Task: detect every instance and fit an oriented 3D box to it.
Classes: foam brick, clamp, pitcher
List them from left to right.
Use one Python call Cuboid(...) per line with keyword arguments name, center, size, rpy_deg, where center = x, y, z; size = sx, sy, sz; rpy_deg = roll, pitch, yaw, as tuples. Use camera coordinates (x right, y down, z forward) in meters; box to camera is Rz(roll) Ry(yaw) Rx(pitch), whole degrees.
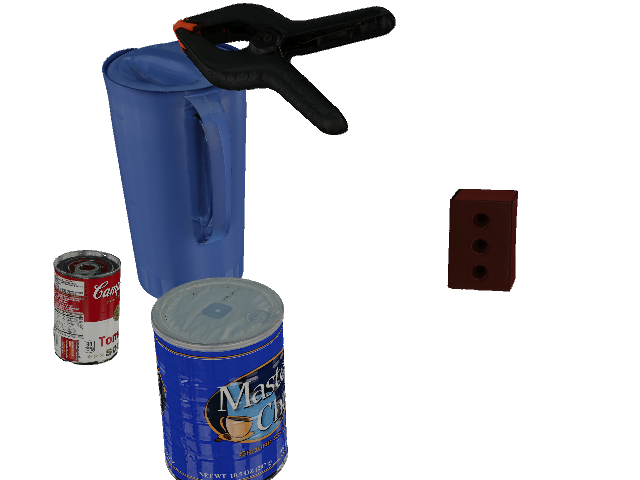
Cuboid(name="pitcher", center=(-0.128, -0.059, 1.023), size=(0.145, 0.243, 0.149), rpy_deg=(9, 32, 15))
Cuboid(name="clamp", center=(-0.028, -0.152, 0.828), size=(0.172, 0.120, 0.039), rpy_deg=(24, -32, 20))
Cuboid(name="foam brick", center=(0.135, -0.001, 0.887), size=(0.053, 0.078, 0.051), rpy_deg=(2, 15, 15))

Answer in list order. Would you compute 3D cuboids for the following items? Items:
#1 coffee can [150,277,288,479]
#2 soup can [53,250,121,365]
Cuboid(name="coffee can", center=(-0.079, 0.114, 0.853), size=(0.103, 0.140, 0.103), rpy_deg=(-1, 27, 0))
Cuboid(name="soup can", center=(-0.242, 0.070, 1.107), size=(0.068, 0.102, 0.068), rpy_deg=(5, 21, -2))
